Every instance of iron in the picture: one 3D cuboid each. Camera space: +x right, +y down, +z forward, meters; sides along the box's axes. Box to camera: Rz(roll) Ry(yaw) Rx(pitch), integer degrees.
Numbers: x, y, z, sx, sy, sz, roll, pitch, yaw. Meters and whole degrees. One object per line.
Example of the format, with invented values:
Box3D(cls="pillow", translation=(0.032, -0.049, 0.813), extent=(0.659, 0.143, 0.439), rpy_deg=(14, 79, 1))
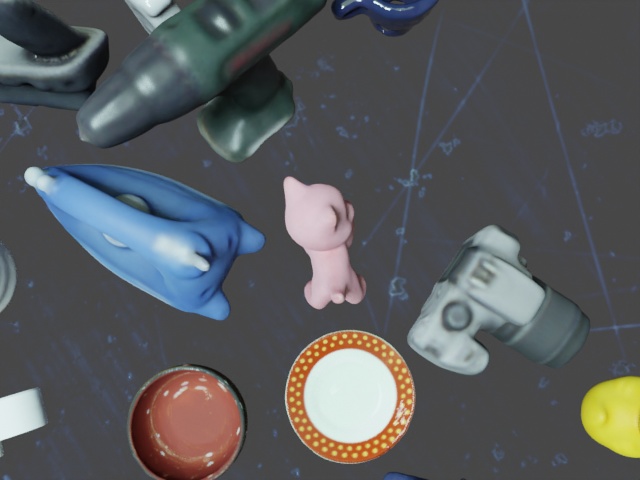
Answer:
Box3D(cls="iron", translation=(-0.190, -0.020, 0.544), extent=(0.258, 0.141, 0.119), rpy_deg=(25, 86, 5))

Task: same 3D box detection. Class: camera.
Box3D(cls="camera", translation=(0.173, 0.075, 0.540), extent=(0.136, 0.101, 0.143), rpy_deg=(33, 86, 5))

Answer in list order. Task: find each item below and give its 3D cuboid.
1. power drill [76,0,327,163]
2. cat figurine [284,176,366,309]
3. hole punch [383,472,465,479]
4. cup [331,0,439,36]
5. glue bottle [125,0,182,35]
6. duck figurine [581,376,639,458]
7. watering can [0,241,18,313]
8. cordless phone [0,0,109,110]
Box3D(cls="power drill", translation=(-0.088, -0.142, 0.519), extent=(0.230, 0.208, 0.075), rpy_deg=(-44, 84, -2))
Box3D(cls="cat figurine", translation=(0.005, 0.002, 0.546), extent=(0.067, 0.118, 0.128), rpy_deg=(-13, 84, 1))
Box3D(cls="hole punch", translation=(0.099, 0.279, 0.527), extent=(0.101, 0.091, 0.109), rpy_deg=(12, 85, 4))
Box3D(cls="cup", translation=(0.066, -0.242, 0.579), extent=(0.118, 0.095, 0.091), rpy_deg=(-30, 84, -1))
Box3D(cls="glue bottle", translation=(-0.163, -0.232, 0.549), extent=(0.078, 0.173, 0.037), rpy_deg=(44, 88, 6))
Box3D(cls="duck figurine", translation=(0.306, 0.170, 0.532), extent=(0.104, 0.086, 0.077), rpy_deg=(6, 84, 3))
Box3D(cls="watering can", translation=(-0.373, 0.024, 0.521), extent=(0.101, 0.194, 0.173), rpy_deg=(25, 86, 5))
Box3D(cls="cordless phone", translation=(-0.301, -0.198, 0.545), extent=(0.147, 0.185, 0.094), rpy_deg=(2, 84, 3))
